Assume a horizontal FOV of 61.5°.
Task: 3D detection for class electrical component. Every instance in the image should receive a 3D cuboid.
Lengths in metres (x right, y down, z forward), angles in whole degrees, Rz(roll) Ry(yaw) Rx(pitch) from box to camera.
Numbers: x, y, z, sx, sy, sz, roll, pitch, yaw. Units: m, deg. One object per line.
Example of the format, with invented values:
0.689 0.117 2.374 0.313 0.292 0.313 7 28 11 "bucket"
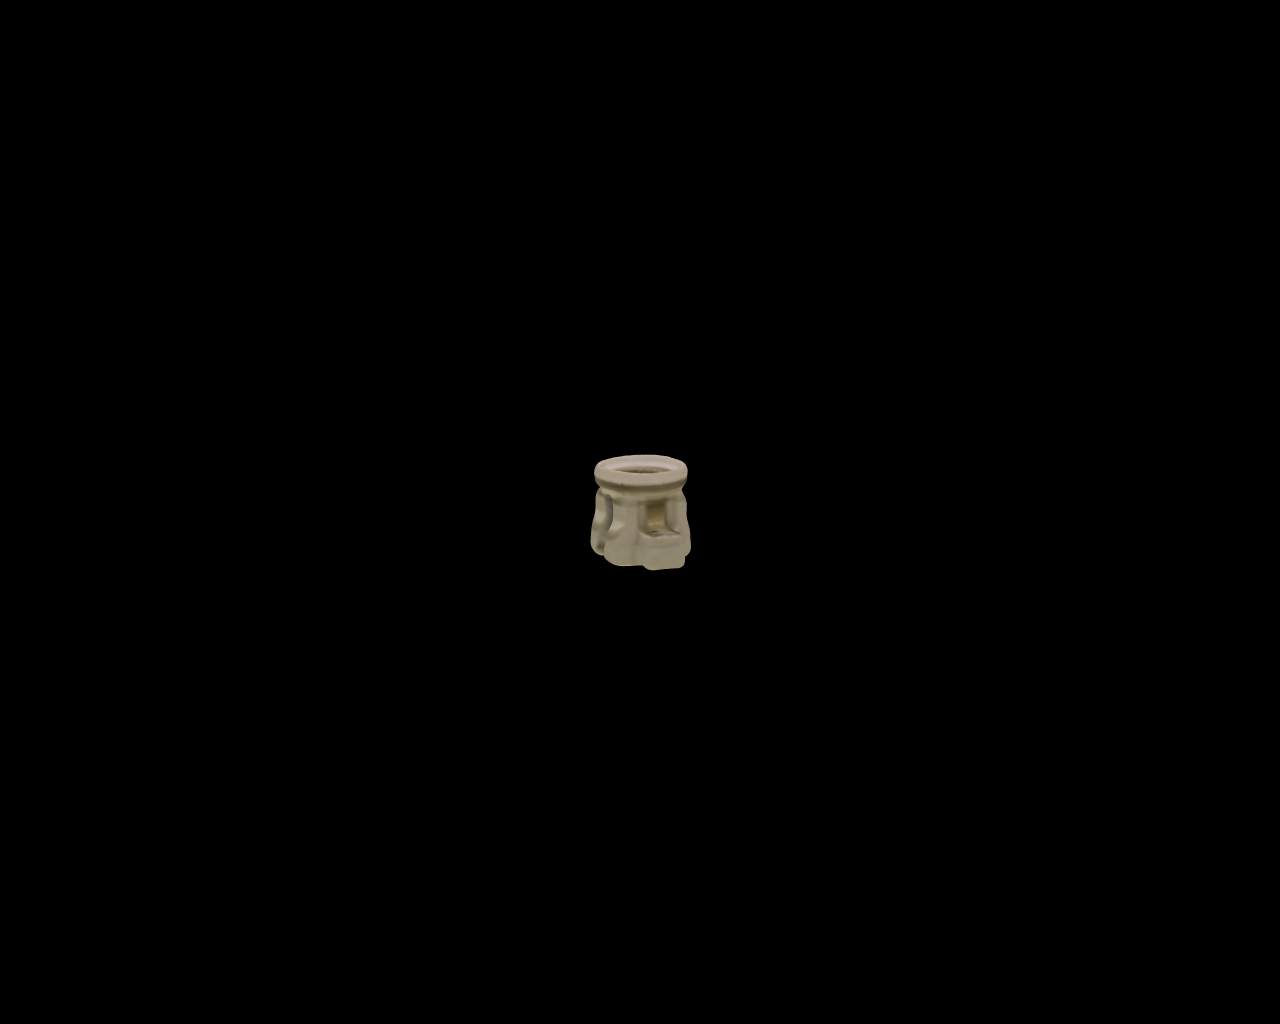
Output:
0.001 -0.003 0.650 0.058 0.057 0.078 -6 15 -23 "electrical component"
